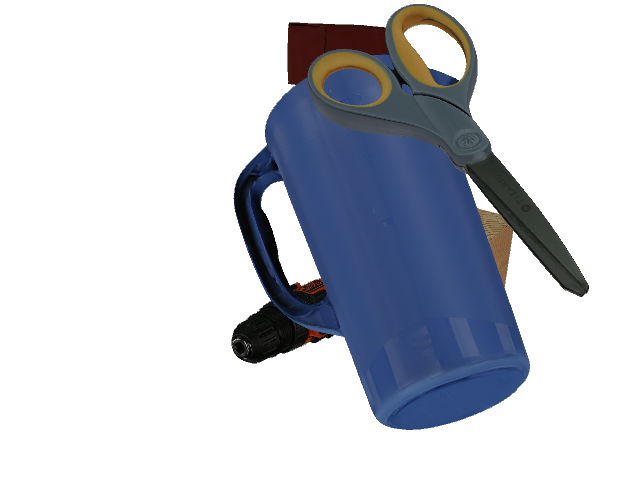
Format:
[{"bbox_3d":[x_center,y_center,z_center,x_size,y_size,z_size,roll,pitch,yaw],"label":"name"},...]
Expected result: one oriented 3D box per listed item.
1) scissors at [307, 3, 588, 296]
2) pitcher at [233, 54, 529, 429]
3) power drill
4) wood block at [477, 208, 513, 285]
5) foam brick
[{"bbox_3d":[0.049,-0.043,0.504,0.096,0.202,0.016,-13,-41,2],"label":"scissors"},{"bbox_3d":[0.044,0.006,0.747,0.144,0.243,0.149,-2,-30,-30],"label":"pitcher"},{"bbox_3d":[0.034,0.080,0.985,0.188,0.057,0.184,10,21,32],"label":"power drill"},{"bbox_3d":[0.153,0.072,1.218,0.090,0.206,0.090,16,25,25],"label":"wood block"},{"bbox_3d":[0.018,-0.154,0.894,0.078,0.051,0.053,-6,16,-36],"label":"foam brick"}]
